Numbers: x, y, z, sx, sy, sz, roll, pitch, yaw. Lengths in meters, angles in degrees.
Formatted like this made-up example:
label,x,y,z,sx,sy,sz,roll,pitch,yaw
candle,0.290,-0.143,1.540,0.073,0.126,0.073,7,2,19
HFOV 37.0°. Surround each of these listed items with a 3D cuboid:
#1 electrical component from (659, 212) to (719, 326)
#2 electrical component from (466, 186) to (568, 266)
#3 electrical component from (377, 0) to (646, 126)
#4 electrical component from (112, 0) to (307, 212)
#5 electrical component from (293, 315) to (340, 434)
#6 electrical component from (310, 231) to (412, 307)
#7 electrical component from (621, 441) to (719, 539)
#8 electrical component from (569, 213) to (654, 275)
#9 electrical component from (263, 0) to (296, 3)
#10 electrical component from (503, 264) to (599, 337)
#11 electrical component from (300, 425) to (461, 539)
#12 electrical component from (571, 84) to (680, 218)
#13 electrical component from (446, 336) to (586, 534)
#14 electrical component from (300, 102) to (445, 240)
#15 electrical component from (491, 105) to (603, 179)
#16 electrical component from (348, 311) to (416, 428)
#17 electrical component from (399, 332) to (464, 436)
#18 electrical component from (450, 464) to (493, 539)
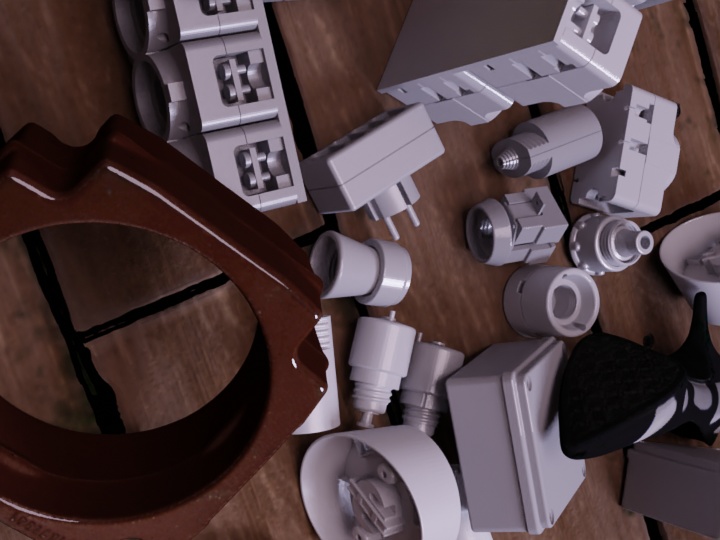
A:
label,x,y,z,sx,sy,sz,roll,pitch,yaw
electrical component,0.296,-0.004,0.850,0.099,0.099,0.064,-42,116,-23
electrical component,0.109,-0.029,0.766,0.055,0.066,0.048,-9,57,-22
electrical component,0.100,-0.159,0.683,0.060,0.186,0.105,27,77,-27
electrical component,-0.094,-0.104,0.628,0.062,0.089,0.150,-16,98,-29
electrical component,-0.038,0.060,0.687,0.043,0.043,0.081,-7,93,-30
electrical component,0.000,0.000,0.708,0.055,0.045,0.045,9,86,-30
electrical component,0.280,0.172,0.832,0.109,0.109,0.056,10,88,-30
electrical component,0.192,-0.020,0.808,0.048,0.062,0.048,0,90,-30
electrical component,-0.042,-0.203,0.680,0.089,0.050,0.055,-12,96,-30
electrical component,0.141,0.023,0.787,0.055,0.047,0.055,0,90,-30
electrical component,0.015,0.148,0.689,0.064,0.099,0.099,-8,94,-36
electrical component,0.205,-0.088,0.822,0.056,0.050,0.089,14,83,-29
electrical component,0.109,0.111,0.738,0.109,0.056,0.108,-23,104,-63
electrical component,0.015,-0.057,0.715,0.083,0.047,0.075,-34,106,-25
electrical component,0.132,-0.090,0.784,0.081,0.043,0.043,-22,101,-28
electrical component,0.012,0.066,0.717,0.040,0.040,0.078,16,82,-29
electrical component,0.046,0.084,0.737,0.040,0.040,0.078,18,81,-29
electrical component,0.069,0.169,0.751,0.044,0.044,0.065,-9,90,-30
